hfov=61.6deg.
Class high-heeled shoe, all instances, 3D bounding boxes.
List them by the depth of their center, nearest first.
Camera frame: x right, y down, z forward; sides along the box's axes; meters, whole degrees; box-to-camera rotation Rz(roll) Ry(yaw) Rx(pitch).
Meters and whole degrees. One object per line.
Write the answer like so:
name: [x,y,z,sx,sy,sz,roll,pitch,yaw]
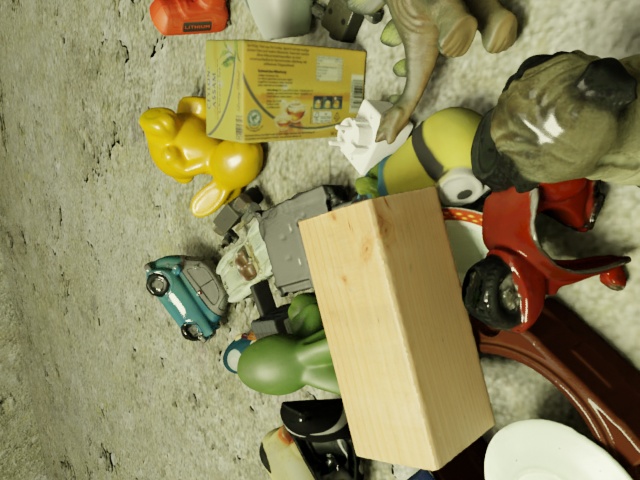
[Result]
high-heeled shoe: [0.006,0.261,0.625,0.086,0.248,0.145,-7,72,12]

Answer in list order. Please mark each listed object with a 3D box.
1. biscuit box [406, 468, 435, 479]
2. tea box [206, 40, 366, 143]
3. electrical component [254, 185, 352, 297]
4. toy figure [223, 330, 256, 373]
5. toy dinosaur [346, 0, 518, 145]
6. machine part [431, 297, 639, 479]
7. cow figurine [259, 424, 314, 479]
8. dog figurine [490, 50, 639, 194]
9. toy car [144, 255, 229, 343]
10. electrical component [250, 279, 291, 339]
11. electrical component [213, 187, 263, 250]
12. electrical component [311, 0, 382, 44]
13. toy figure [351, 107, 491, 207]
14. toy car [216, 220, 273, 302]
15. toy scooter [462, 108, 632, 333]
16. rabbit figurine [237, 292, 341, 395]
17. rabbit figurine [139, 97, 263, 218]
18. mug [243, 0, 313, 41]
biscuit box: [0.103,0.275,0.533,0.063,0.059,0.202,50,172,28]
tea box: [-0.033,-0.157,0.570,0.068,0.169,0.098,20,112,44]
electrical component: [-0.001,-0.002,0.636,0.134,0.058,0.115,-20,88,28]
toy figure: [-0.092,0.167,0.811,0.064,0.058,0.154,40,138,-17]
toy dinosaur: [0.095,-0.313,0.441,0.199,0.105,0.470,32,118,43]
machine part: [0.183,0.169,0.481,0.201,0.087,0.201,49,133,28]
cow figurine: [-0.026,0.361,0.765,0.127,0.085,0.195,-40,73,39]
dog figurine: [0.211,-0.081,0.305,0.172,0.190,0.121,-31,77,46]
toy car: [-0.202,0.081,0.869,0.103,0.109,0.161,-37,87,1]
electrical component: [-0.051,0.110,0.721,0.048,0.075,0.119,-12,95,39]
electrical component: [-0.117,-0.031,0.771,0.045,0.078,0.102,49,129,1]
electrical component: [0.028,-0.250,0.590,0.094,0.021,0.063,48,132,27]
toy figure: [0.092,-0.058,0.521,0.089,0.082,0.180,59,145,-4]
toy car: [-0.087,0.025,0.764,0.201,0.056,0.073,-41,69,46]
toy scooter: [0.184,-0.017,0.420,0.075,0.135,0.183,171,106,-76]
rabbit figurine: [-0.005,0.136,0.616,0.159,0.170,0.121,-2,100,48]
rabbit figurine: [-0.159,-0.114,0.771,0.173,0.122,0.162,16,116,25]
mug: [-0.057,-0.290,0.632,0.110,0.081,0.107,7,115,41]
